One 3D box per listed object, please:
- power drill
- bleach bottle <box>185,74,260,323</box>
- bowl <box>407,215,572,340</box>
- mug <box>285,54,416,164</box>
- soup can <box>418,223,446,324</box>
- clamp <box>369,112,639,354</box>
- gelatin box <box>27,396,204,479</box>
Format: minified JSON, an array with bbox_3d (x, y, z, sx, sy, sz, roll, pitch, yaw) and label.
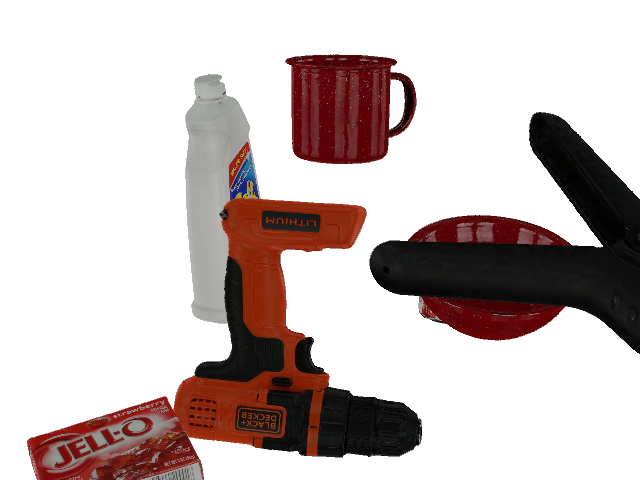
[{"bbox_3d":[-0.011,0.065,0.786,0.184,0.187,0.057,5,0,3],"label":"power drill"},{"bbox_3d":[-0.105,-0.046,1.117,0.068,0.251,0.102,7,27,26],"label":"bleach bottle"},{"bbox_3d":[0.151,0.040,0.949,0.162,0.055,0.162,1,32,-1],"label":"bowl"},{"bbox_3d":[0.028,-0.112,0.899,0.117,0.081,0.093,-7,17,-26],"label":"mug"},{"bbox_3d":[0.149,0.037,1.216,0.068,0.102,0.068,4,15,-1],"label":"soup can"},{"bbox_3d":[0.139,0.015,0.495,0.210,0.036,0.164,33,50,33],"label":"clamp"},{"bbox_3d":[-0.120,0.132,0.624,0.089,0.030,0.073,-15,27,-18],"label":"gelatin box"}]
